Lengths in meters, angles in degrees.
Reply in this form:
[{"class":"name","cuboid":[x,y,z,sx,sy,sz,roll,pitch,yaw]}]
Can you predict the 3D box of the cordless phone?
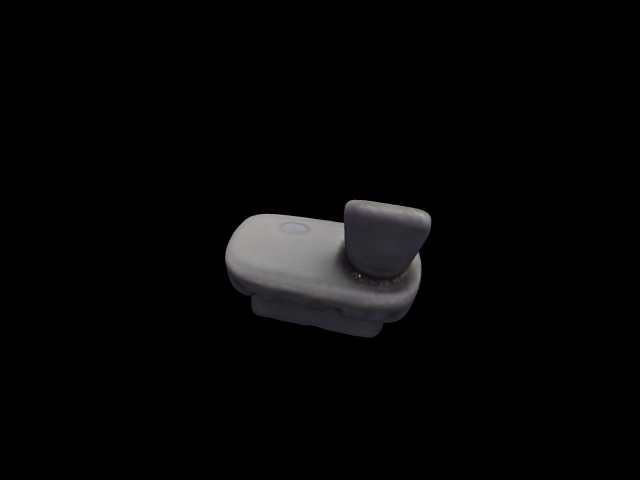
[{"class":"cordless phone","cuboid":[0.004,0.001,0.400,0.147,0.185,0.094,7,70,3]}]
